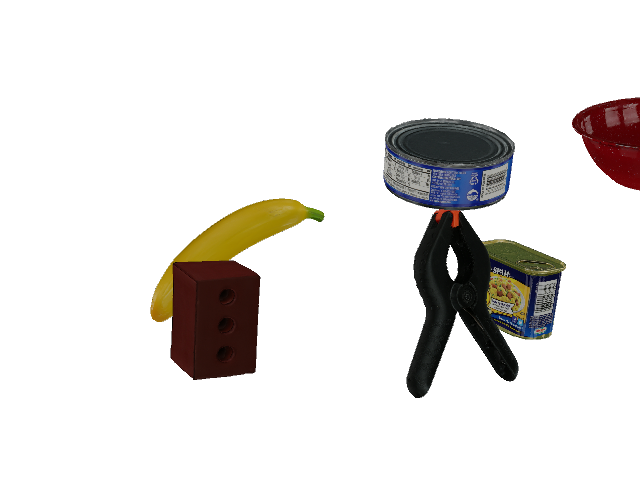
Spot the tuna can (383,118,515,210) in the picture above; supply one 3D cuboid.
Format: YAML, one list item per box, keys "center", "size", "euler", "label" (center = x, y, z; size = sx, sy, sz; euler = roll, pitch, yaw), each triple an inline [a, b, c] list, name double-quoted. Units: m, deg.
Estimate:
- center: [0.085, -0.051, 0.712]
  size: [0.086, 0.034, 0.086]
  euler: [2, 26, -1]
  label: "tuna can"

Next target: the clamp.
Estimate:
- center: [0.115, 0.059, 0.959]
  size: [0.120, 0.171, 0.039]
  euler: [-15, 1, -37]
  label: "clamp"

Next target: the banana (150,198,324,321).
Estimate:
- center: [-0.090, 0.012, 1.026]
  size: [0.198, 0.069, 0.037]
  euler: [-31, 39, 3]
  label: "banana"

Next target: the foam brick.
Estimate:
- center: [-0.080, 0.058, 0.803]
  size: [0.052, 0.078, 0.051]
  euler: [-4, 13, -27]
  label: "foam brick"

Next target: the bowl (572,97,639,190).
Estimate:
- center: [0.312, -0.085, 0.974]
  size: [0.162, 0.055, 0.162]
  euler: [-4, 23, 2]
  label: "bowl"

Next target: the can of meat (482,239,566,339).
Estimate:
- center: [0.217, 0.055, 1.184]
  size: [0.057, 0.084, 0.102]
  euler: [-9, 22, -36]
  label: "can of meat"
